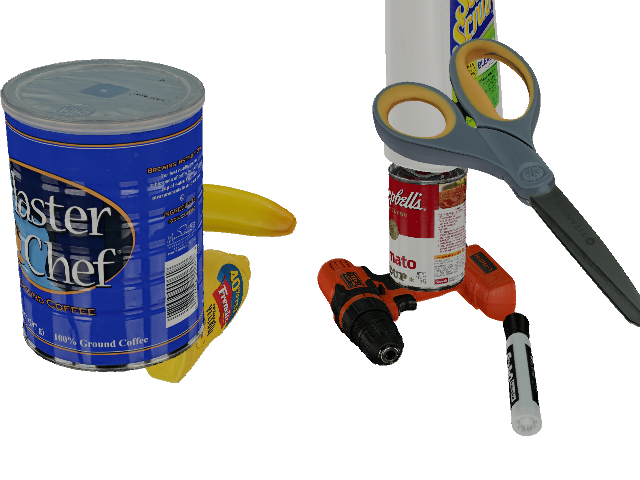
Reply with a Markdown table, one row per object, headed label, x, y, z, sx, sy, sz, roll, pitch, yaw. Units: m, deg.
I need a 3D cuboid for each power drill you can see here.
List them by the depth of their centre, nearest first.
| label | x | y | z | sx | sy | sz | roll | pitch | yaw |
| --- | --- | --- | --- | --- | --- | --- | --- | --- | --- |
| power drill | 0.105 | 0.063 | 1.118 | 0.187 | 0.057 | 0.184 | -7 | 28 | -15 |

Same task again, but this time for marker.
| label | x | y | z | sx | sy | sz | roll | pitch | yaw |
| --- | --- | --- | --- | --- | --- | --- | --- | --- | --- |
| marker | 0.136 | 0.087 | 0.726 | 0.020 | 0.020 | 0.121 | 0 | 30 | 7 |

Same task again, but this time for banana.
| label | x | y | z | sx | sy | sz | roll | pitch | yaw |
| --- | --- | --- | --- | --- | --- | --- | --- | --- | --- |
| banana | -0.120 | -0.012 | 0.815 | 0.197 | 0.069 | 0.037 | -13 | -27 | -7 |

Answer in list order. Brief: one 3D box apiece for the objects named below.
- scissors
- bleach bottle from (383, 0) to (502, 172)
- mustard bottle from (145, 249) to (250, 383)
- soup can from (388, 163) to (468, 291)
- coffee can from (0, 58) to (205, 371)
| label | x | y | z | sx | sy | sz | roll | pitch | yaw |
| --- | --- | --- | --- | --- | --- | --- | --- | --- | --- |
| scissors | 0.081 | -0.029 | 0.513 | 0.096 | 0.202 | 0.016 | -12 | -43 | 4 |
| bleach bottle | 0.082 | -0.182 | 0.763 | 0.068 | 0.251 | 0.102 | 16 | 37 | 36 |
| mustard bottle | -0.124 | 0.064 | 1.137 | 0.058 | 0.096 | 0.191 | 10 | 29 | 19 |
| soup can | 0.093 | -0.015 | 0.927 | 0.068 | 0.102 | 0.068 | -2 | 22 | 0 |
| coffee can | -0.113 | -0.016 | 0.575 | 0.103 | 0.140 | 0.103 | 2 | 26 | -1 |
